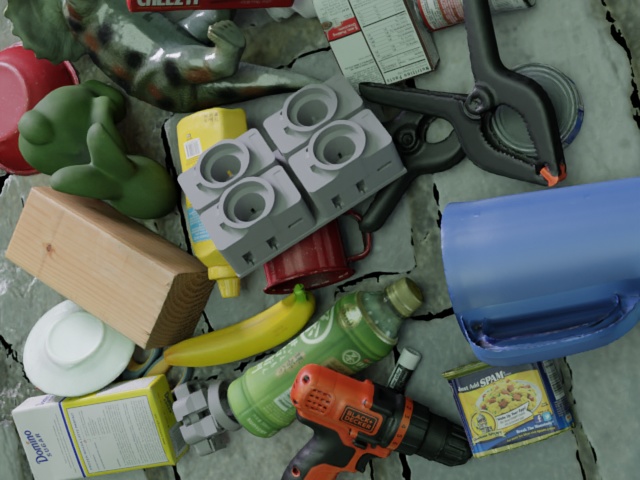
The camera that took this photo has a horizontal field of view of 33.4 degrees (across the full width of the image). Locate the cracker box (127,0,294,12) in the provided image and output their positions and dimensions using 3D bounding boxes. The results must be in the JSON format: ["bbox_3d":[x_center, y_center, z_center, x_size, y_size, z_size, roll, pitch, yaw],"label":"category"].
[{"bbox_3d":[-0.119,-0.324,1.044,0.164,0.072,0.214,-6,61,-15],"label":"cracker box"}]

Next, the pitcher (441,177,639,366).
[{"bbox_3d":[0.232,0.019,0.914,0.243,0.144,0.149,-11,85,22],"label":"pitcher"}]

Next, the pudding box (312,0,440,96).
[{"bbox_3d":[0.053,-0.203,1.028,0.090,0.039,0.113,-16,116,23],"label":"pudding box"}]

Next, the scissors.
[{"bbox_3d":[-0.224,0.173,1.191,0.202,0.016,0.096,-37,73,20],"label":"scissors"}]

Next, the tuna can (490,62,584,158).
[{"bbox_3d":[0.199,-0.119,0.986,0.086,0.033,0.086,0,89,25],"label":"tuna can"}]

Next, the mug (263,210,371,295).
[{"bbox_3d":[-0.007,0.001,1.059,0.117,0.093,0.081,-11,78,-6],"label":"mug"}]

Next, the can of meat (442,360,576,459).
[{"bbox_3d":[0.175,0.147,0.982,0.102,0.057,0.084,-21,82,24],"label":"can of meat"}]

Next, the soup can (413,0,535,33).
[{"bbox_3d":[0.143,-0.238,0.996,0.102,0.068,0.068,-9,85,24],"label":"soup can"}]

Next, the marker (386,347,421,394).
[{"bbox_3d":[0.065,0.163,1.053,0.020,0.020,0.121,30,101,22],"label":"marker"}]

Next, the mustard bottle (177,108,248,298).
[{"bbox_3d":[-0.103,-0.036,1.107,0.096,0.058,0.191,-11,85,52],"label":"mustard bottle"}]

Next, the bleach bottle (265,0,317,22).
[{"bbox_3d":[0.042,-0.307,1.048,0.251,0.068,0.102,-34,73,24],"label":"bleach bottle"}]

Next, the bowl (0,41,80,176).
[{"bbox_3d":[-0.356,-0.156,1.236,0.162,0.055,0.162,0,89,26],"label":"bowl"}]

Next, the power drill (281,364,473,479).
[{"bbox_3d":[0.034,0.225,1.028,0.184,0.057,0.188,24,106,-4],"label":"power drill"}]

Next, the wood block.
[{"bbox_3d":[-0.226,0.027,1.154,0.206,0.090,0.091,29,102,22],"label":"wood block"}]

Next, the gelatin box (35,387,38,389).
[{"bbox_3d":[-0.278,0.139,1.209,0.073,0.030,0.089,19,97,24],"label":"gelatin box"}]

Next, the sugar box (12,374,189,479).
[{"bbox_3d":[-0.239,0.207,1.161,0.176,0.048,0.093,-11,102,21],"label":"sugar box"}]

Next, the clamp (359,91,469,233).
[{"bbox_3d":[0.088,-0.082,1.035,0.172,0.039,0.120,-20,81,24],"label":"clamp"}]

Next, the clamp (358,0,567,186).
[{"bbox_3d":[0.149,-0.136,0.960,0.210,0.036,0.165,43,122,15],"label":"clamp"}]

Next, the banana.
[{"bbox_3d":[-0.072,0.091,1.095,0.198,0.069,0.037,-30,46,30],"label":"banana"}]
